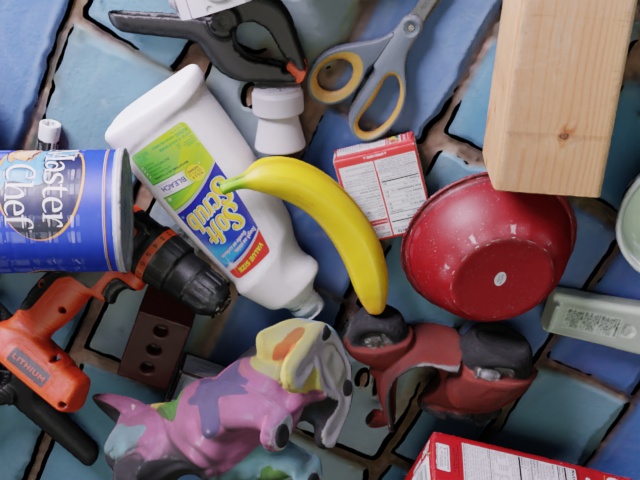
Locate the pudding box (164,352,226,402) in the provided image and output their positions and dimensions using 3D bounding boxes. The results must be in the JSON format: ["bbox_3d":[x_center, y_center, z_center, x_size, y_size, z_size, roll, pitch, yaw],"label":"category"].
[{"bbox_3d":[-0.100,0.173,1.063,0.113,0.039,0.090,20,113,-9],"label":"pudding box"}]

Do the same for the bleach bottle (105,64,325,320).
[{"bbox_3d":[-0.074,-0.028,0.949,0.103,0.068,0.250,-28,113,26],"label":"bleach bottle"}]

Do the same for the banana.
[{"bbox_3d":[0.004,-0.014,0.928,0.197,0.037,0.070,40,104,-23],"label":"banana"}]

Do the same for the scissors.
[{"bbox_3d":[0.055,-0.179,0.894,0.096,0.016,0.202,18,115,-5],"label":"scissors"}]

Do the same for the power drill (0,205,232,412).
[{"bbox_3d":[-0.195,0.059,0.958,0.184,0.057,0.188,37,94,10],"label":"power drill"}]

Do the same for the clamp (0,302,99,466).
[{"bbox_3d":[-0.303,0.150,1.059,0.164,0.036,0.210,6,123,-2],"label":"clamp"}]

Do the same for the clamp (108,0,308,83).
[{"bbox_3d":[-0.078,-0.195,0.883,0.171,0.039,0.120,25,118,-8],"label":"clamp"}]

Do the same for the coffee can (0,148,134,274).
[{"bbox_3d":[-0.227,-0.023,0.870,0.140,0.103,0.103,-1,116,-4],"label":"coffee can"}]

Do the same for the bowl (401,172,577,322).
[{"bbox_3d":[0.155,0.019,0.944,0.162,0.055,0.162,-3,126,-4],"label":"bowl"}]

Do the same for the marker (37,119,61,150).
[{"bbox_3d":[-0.253,-0.051,0.973,0.020,0.020,0.121,13,116,-3],"label":"marker"}]

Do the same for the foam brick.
[{"bbox_3d":[-0.154,0.093,1.019,0.053,0.051,0.078,19,115,-6],"label":"foam brick"}]

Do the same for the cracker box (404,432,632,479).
[{"bbox_3d":[0.183,0.283,1.062,0.213,0.072,0.164,14,130,-8],"label":"cracker box"}]

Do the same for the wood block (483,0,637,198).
[{"bbox_3d":[0.192,-0.148,0.861,0.091,0.090,0.206,4,116,0],"label":"wood block"}]

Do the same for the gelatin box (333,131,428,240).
[{"bbox_3d":[0.058,-0.045,0.952,0.073,0.030,0.089,-13,117,9],"label":"gelatin box"}]
